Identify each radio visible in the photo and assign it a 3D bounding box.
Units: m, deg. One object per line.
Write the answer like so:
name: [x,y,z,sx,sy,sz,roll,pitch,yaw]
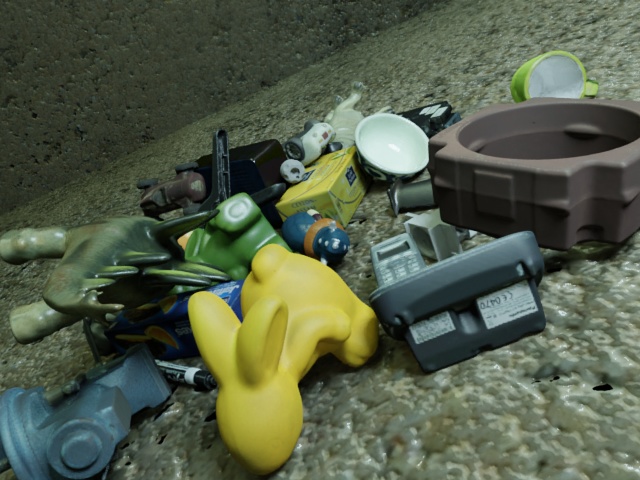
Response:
radio: [-0.141,-0.088,0.941,0.230,0.131,0.073,-2,32,45]

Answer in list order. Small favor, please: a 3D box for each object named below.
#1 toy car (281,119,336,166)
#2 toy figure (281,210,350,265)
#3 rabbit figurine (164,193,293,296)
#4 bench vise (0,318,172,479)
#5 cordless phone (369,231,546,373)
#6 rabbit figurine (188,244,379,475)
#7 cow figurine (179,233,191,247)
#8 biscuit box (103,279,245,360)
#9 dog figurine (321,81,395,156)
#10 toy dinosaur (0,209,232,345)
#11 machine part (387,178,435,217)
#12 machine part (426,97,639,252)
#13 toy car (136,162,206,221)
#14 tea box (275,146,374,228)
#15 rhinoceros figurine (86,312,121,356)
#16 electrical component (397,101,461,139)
toy car: [-0.054,-0.147,0.928,0.202,0.056,0.073,-19,27,50]
toy figure: [-0.002,-0.004,0.706,0.058,0.064,0.155,-16,18,-24]
rabbit figurine: [-0.144,0.022,0.731,0.170,0.121,0.159,-39,20,-8]
bench vise: [-0.268,0.185,0.511,0.241,0.128,0.224,-27,20,-15]
cordless phone: [0.116,0.024,0.504,0.147,0.088,0.184,-23,19,8]
rabbit figurine: [-0.033,0.097,0.444,0.122,0.162,0.173,0,50,25]
cow figurine: [-0.260,0.005,0.953,0.167,0.068,0.098,-8,19,32]
biscuit box: [-0.161,0.100,0.646,0.203,0.062,0.059,-14,27,26]
dog figurine: [0.035,-0.179,1.017,0.190,0.121,0.172,-59,2,-25]
toy dinosaur: [-0.193,0.021,0.518,0.199,0.105,0.471,-13,10,-3]
machine part: [0.160,-0.071,0.716,0.139,0.039,0.084,-12,35,25]
machine part: [0.228,-0.074,0.540,0.201,0.087,0.201,-33,34,-33]
toy car: [-0.270,-0.076,0.948,0.202,0.089,0.053,-9,3,42]
tea box: [0.012,-0.077,0.840,0.098,0.068,0.170,-14,26,27]
rhinoceros figurine: [-0.269,0.092,0.775,0.112,0.073,0.190,-4,28,22]
electrical component: [0.171,-0.184,0.919,0.134,0.058,0.115,-3,34,42]
